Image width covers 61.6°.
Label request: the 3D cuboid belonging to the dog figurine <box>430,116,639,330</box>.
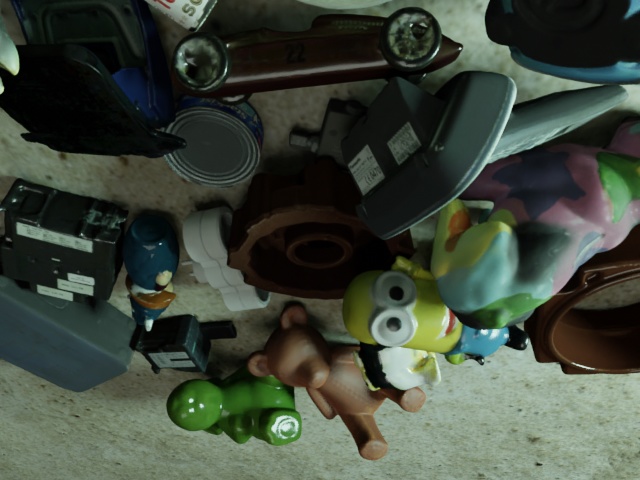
[{"bbox_3d":[0.212,-0.019,0.419,0.219,0.191,0.108,-9,131,36],"label":"dog figurine"}]

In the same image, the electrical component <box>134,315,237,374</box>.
[{"bbox_3d":[-0.172,0.137,0.706,0.119,0.048,0.074,-2,137,9],"label":"electrical component"}]

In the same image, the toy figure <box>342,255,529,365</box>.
[{"bbox_3d":[0.110,0.075,0.519,0.180,0.082,0.089,9,148,-20],"label":"toy figure"}]

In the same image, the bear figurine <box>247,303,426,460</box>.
[{"bbox_3d":[0.017,0.174,0.678,0.195,0.132,0.120,37,92,-36],"label":"bear figurine"}]

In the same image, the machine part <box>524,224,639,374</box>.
[{"bbox_3d":[0.318,0.057,0.552,0.202,0.087,0.200,-6,137,13],"label":"machine part"}]

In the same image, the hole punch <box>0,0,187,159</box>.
[{"bbox_3d":[-0.173,-0.124,0.398,0.142,0.092,0.115,2,152,12],"label":"hole punch"}]

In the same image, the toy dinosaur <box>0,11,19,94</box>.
[{"bbox_3d":[-0.379,-0.146,0.350,0.405,0.192,0.131,15,-179,28],"label":"toy dinosaur"}]

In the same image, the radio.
[{"bbox_3d":[-0.345,0.099,0.661,0.131,0.073,0.229,-24,132,26],"label":"radio"}]

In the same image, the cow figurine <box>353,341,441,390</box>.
[{"bbox_3d":[0.075,0.096,0.609,0.098,0.068,0.167,-16,113,9],"label":"cow figurine"}]

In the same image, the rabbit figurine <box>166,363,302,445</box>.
[{"bbox_3d":[-0.129,0.217,0.742,0.170,0.121,0.159,8,161,-25],"label":"rabbit figurine"}]

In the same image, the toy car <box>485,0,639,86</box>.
[{"bbox_3d":[0.157,-0.175,0.302,0.109,0.103,0.161,22,156,38],"label":"toy car"}]

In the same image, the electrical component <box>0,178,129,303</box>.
[{"bbox_3d":[-0.269,0.009,0.568,0.115,0.058,0.134,18,136,-12],"label":"electrical component"}]

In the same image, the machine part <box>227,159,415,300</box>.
[{"bbox_3d":[-0.001,-0.002,0.518,0.179,0.056,0.179,0,148,0],"label":"machine part"}]

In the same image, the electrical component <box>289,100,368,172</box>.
[{"bbox_3d":[0.022,-0.090,0.462,0.094,0.021,0.063,10,137,-7],"label":"electrical component"}]

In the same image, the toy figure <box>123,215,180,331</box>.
[{"bbox_3d":[-0.185,0.041,0.590,0.058,0.064,0.154,1,138,-17],"label":"toy figure"}]

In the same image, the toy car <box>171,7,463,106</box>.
[{"bbox_3d":[-0.005,-0.129,0.377,0.202,0.089,0.053,-5,94,9],"label":"toy car"}]

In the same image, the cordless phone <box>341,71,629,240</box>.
[{"bbox_3d":[0.122,-0.074,0.408,0.184,0.088,0.146,-17,171,-20],"label":"cordless phone"}]
